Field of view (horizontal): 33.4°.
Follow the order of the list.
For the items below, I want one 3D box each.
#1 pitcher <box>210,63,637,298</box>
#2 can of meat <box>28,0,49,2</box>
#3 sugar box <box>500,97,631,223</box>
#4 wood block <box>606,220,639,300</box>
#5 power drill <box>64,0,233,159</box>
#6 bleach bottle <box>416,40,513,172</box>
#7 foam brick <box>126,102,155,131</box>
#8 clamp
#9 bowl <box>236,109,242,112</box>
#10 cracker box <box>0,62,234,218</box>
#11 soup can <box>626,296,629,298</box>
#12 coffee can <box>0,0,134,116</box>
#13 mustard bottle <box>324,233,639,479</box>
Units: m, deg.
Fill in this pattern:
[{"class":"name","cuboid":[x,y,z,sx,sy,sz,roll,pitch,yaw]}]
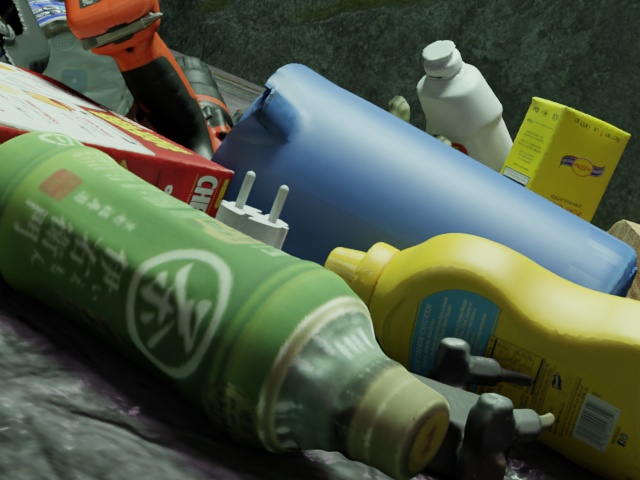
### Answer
[{"class":"pitcher","cuboid":[0.058,0.005,0.649,0.243,0.145,0.149,29,23,18]},{"class":"can of meat","cuboid":[-0.293,-0.187,0.991,0.083,0.102,0.058,16,10,-41]},{"class":"sugar box","cuboid":[0.186,-0.024,0.900,0.093,0.176,0.048,14,11,-37]},{"class":"wood block","cuboid":[0.267,0.058,0.806,0.205,0.091,0.090,11,39,-49]},{"class":"power drill","cuboid":[-0.106,-0.116,0.718,0.187,0.057,0.184,63,5,-45]},{"class":"bleach bottle","cuboid":[0.135,-0.067,0.944,0.103,0.068,0.250,36,-22,50]},{"class":"foam brick","cuboid":[-0.173,-0.124,1.045,0.078,0.053,0.051,27,11,35]},{"class":"clamp","cuboid":[-0.244,-0.141,0.745,0.164,0.036,0.210,34,23,-31]},{"class":"bowl","cuboid":[-0.026,-0.091,1.179,0.162,0.055,0.162,21,9,-4]},{"class":"cracker box","cuboid":[-0.175,-0.048,0.551,0.164,0.072,0.213,28,10,29]},{"class":"soup can","cuboid":[0.161,0.044,0.704,0.102,0.069,0.068,47,21,27]},{"class":"coffee can","cuboid":[-0.222,-0.148,0.915,0.102,0.103,0.140,17,10,-27]},{"class":"mustard bottle","cuboid":[0.088,0.048,0.531,0.192,0.096,0.058,23,47,19]}]
